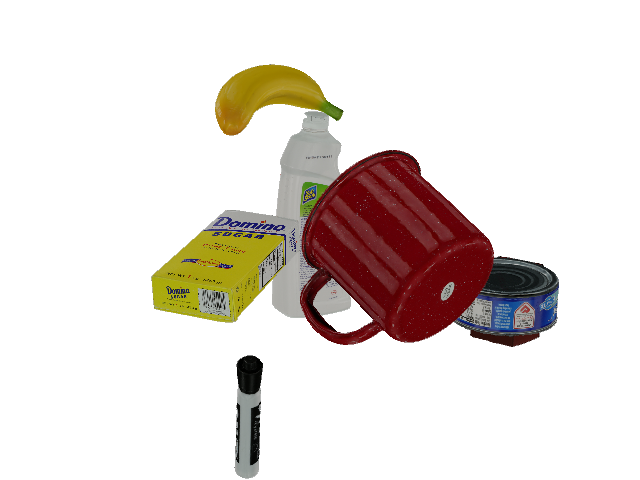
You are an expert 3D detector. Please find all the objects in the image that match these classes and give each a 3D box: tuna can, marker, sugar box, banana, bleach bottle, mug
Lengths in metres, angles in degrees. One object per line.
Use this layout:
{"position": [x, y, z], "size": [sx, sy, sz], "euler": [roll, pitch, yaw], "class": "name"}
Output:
{"position": [0.142, 0.042, 0.832], "size": [0.086, 0.034, 0.086], "euler": [0, 19, 0], "class": "tuna can"}
{"position": [-0.053, 0.131, 0.789], "size": [0.020, 0.121, 0.020], "euler": [3, 39, -2], "class": "marker"}
{"position": [-0.096, 0.022, 1.132], "size": [0.093, 0.048, 0.176], "euler": [9, 30, 18], "class": "sugar box"}
{"position": [-0.047, -0.133, 0.980], "size": [0.070, 0.037, 0.197], "euler": [36, 27, 20], "class": "banana"}
{"position": [-0.005, -0.033, 1.316], "size": [0.102, 0.251, 0.068], "euler": [-8, 22, -32], "class": "bleach bottle"}
{"position": [0.040, 0.015, 0.639], "size": [0.082, 0.117, 0.093], "euler": [46, -4, 32], "class": "mug"}

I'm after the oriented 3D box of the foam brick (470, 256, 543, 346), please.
{"position": [0.186, 0.060, 1.064], "size": [0.053, 0.078, 0.051], "euler": [12, 18, 40], "class": "foam brick"}
